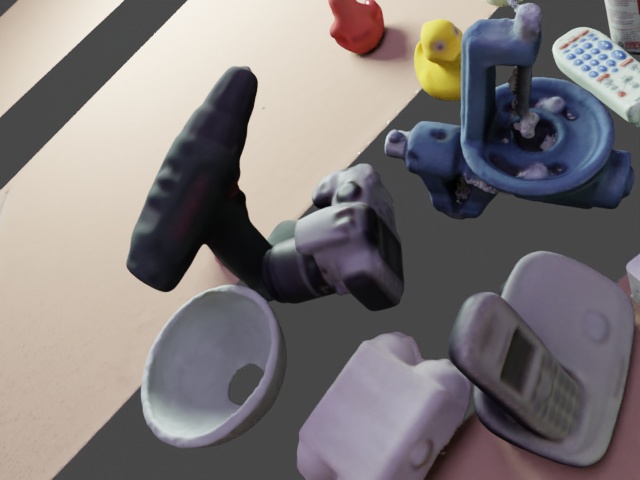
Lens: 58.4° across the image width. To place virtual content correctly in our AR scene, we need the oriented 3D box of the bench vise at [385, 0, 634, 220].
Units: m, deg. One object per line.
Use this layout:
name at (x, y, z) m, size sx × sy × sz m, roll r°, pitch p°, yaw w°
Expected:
bench vise at (0.139, -0.090, 0.482) m, size 0.206 × 0.220 × 0.121 m, roll -13°, pitch 53°, yaw 27°

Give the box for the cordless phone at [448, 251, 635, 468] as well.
cordless phone at (0.150, 0.062, 0.392) m, size 0.093 × 0.186 × 0.148 m, roll 5°, pitch 63°, yaw 36°

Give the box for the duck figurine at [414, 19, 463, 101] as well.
duck figurine at (0.143, -0.218, 0.664) m, size 0.077 × 0.086 × 0.104 m, roll -44°, pitch 46°, yaw -1°

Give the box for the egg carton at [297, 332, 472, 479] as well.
egg carton at (0.052, 0.154, 0.474) m, size 0.107 × 0.070 × 0.150 m, roll 27°, pitch 77°, yaw 43°

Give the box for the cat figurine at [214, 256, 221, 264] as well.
cat figurine at (-0.152, -0.046, 0.720) m, size 0.067 × 0.118 × 0.127 m, roll -41°, pitch 46°, yaw 3°

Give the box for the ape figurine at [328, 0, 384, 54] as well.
ape figurine at (0.044, -0.310, 0.792) m, size 0.077 × 0.092 × 0.076 m, roll -21°, pitch 50°, yaw 21°

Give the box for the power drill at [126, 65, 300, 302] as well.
power drill at (-0.088, -0.032, 0.603) m, size 0.075 × 0.209 × 0.230 m, roll 19°, pitch 71°, yaw 41°

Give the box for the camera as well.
camera at (0.005, 0.002, 0.591) m, size 0.136 × 0.101 × 0.143 m, roll -18°, pitch 51°, yaw 23°

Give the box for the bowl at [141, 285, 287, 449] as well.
bowl at (-0.096, 0.135, 0.584) m, size 0.167 × 0.075 × 0.167 m, roll -18°, pitch 51°, yaw 23°
